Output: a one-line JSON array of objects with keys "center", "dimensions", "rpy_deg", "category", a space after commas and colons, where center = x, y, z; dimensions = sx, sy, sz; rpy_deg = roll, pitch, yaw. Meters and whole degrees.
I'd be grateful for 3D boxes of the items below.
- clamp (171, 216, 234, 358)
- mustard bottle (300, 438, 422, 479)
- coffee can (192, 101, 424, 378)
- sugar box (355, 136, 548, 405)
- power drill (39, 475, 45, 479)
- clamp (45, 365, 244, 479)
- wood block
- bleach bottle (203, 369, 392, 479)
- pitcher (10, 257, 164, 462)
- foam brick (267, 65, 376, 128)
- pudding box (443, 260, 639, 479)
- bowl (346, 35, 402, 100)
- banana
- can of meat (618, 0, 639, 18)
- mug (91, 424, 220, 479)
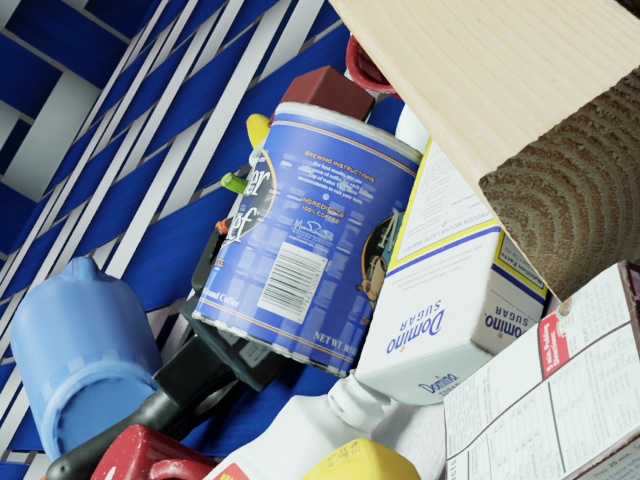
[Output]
[{"center": [-0.074, 0.033, 0.880], "dimensions": [0.164, 0.036, 0.210], "rpy_deg": [-46, 19, 1], "category": "clamp"}, {"center": [0.023, 0.166, 0.428], "dimensions": [0.096, 0.058, 0.192], "rpy_deg": [-55, 19, 11], "category": "mustard bottle"}, {"center": [-0.004, 0.001, 0.650], "dimensions": [0.140, 0.102, 0.103], "rpy_deg": [-68, 20, -5], "category": "coffee can"}, {"center": [0.082, -0.003, 0.562], "dimensions": [0.094, 0.048, 0.176], "rpy_deg": [-27, 39, 52], "category": "sugar box"}, {"center": [-0.240, 0.293, 0.875], "dimensions": [0.187, 0.057, 0.185], "rpy_deg": [-58, 19, -6], "category": "power drill"}, {"center": [-0.117, 0.130, 0.760], "dimensions": [0.171, 0.039, 0.120], "rpy_deg": [-44, -12, 0], "category": "clamp"}, {"center": [0.086, -0.078, 0.499], "dimensions": [0.091, 0.090, 0.206], "rpy_deg": [-37, 38, 7], "category": "wood block"}, {"center": [-0.051, 0.170, 0.593], "dimensions": [0.251, 0.068, 0.103], "rpy_deg": [-52, 28, 11], "category": "bleach bottle"}, {"center": [-0.198, 0.129, 0.939], "dimensions": [0.145, 0.149, 0.243], "rpy_deg": [-43, 22, -4], "category": "pitcher"}, {"center": [0.001, -0.108, 0.903], "dimensions": [0.051, 0.053, 0.078], "rpy_deg": [-62, 21, -12], "category": "foam brick"}, {"center": [0.097, 0.074, 0.420], "dimensions": [0.114, 0.039, 0.090], "rpy_deg": [-47, 22, 33], "category": "pudding box"}, {"center": [0.097, -0.136, 0.674], "dimensions": [0.162, 0.055, 0.162], "rpy_deg": [-29, 35, 23], "category": "bowl"}, {"center": [-0.039, -0.064, 0.911], "dimensions": [0.037, 0.069, 0.197], "rpy_deg": [-42, 13, 14], "category": "banana"}, {"center": [0.163, -0.114, 0.454], "dimensions": [0.057, 0.083, 0.102], "rpy_deg": [-53, 28, 9], "category": "can of meat"}, {"center": [-0.096, 0.166, 0.677], "dimensions": [0.117, 0.081, 0.093], "rpy_deg": [-35, 29, 48], "category": "mug"}]
